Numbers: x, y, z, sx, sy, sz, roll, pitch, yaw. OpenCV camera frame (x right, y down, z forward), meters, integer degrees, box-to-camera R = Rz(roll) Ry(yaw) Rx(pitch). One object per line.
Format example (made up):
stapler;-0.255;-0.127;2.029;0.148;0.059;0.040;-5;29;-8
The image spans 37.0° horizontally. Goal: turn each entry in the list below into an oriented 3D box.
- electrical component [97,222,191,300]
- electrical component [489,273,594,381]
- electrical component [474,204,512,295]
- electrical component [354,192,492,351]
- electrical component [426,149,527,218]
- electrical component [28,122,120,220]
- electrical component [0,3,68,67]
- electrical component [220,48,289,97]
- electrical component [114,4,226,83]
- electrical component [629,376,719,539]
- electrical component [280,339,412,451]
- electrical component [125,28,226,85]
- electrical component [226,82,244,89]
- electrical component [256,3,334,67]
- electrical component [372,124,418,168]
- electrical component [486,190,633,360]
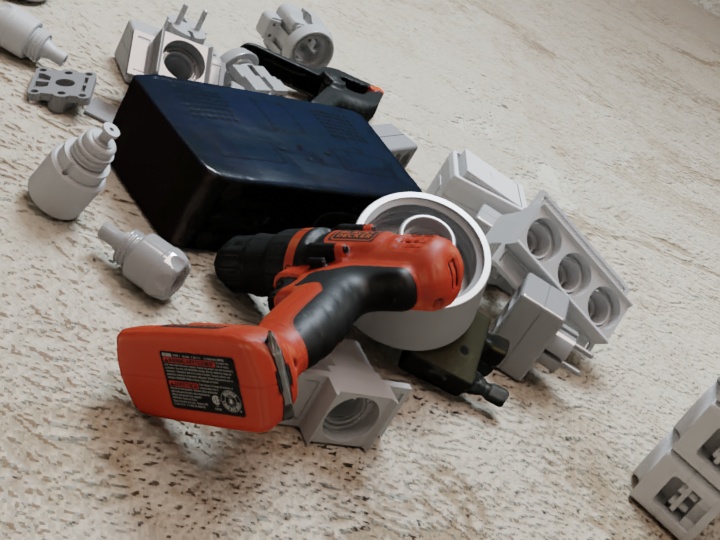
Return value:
electrical component;-0.141;-0.009;0.688;0.061;0.035;0.035;34;27;9
electrical component;0.145;0.054;0.841;0.077;0.065;0.047;32;27;2
electrical component;0.118;-0.012;0.944;0.066;0.047;0.076;33;27;2
electrical component;0.040;-0.005;0.750;0.108;0.060;0.108;7;55;-10
electrical component;0.117;-0.063;1.012;0.096;0.061;0.061;26;28;-12
electrical component;-0.183;-0.066;0.699;0.040;0.078;0.040;34;33;-25
electrical component;-0.260;-0.182;0.850;0.061;0.035;0.035;31;27;-7
electrical component;-0.104;-0.168;0.977;0.066;0.048;0.055;-11;56;-52
electrical component;-0.157;-0.195;0.933;0.083;0.075;0.047;11;34;-36
electrical component;0.269;0.115;0.776;0.062;0.150;0.089;43;29;19
electrical component;-0.015;0.075;0.671;0.081;0.042;0.063;13;29;-33
electrical component;-0.155;-0.159;0.881;0.081;0.064;0.042;17;64;-27
electrical component;-0.101;-0.135;0.932;0.046;0.040;0.040;27;27;-21
electrical component;-0.062;-0.238;1.123;0.078;0.058;0.057;8;33;-39
electrical component;-0.004;-0.114;0.987;0.076;0.047;0.083;42;29;19
electrical component;0.160;0.005;0.895;0.121;0.063;0.078;46;67;-19
